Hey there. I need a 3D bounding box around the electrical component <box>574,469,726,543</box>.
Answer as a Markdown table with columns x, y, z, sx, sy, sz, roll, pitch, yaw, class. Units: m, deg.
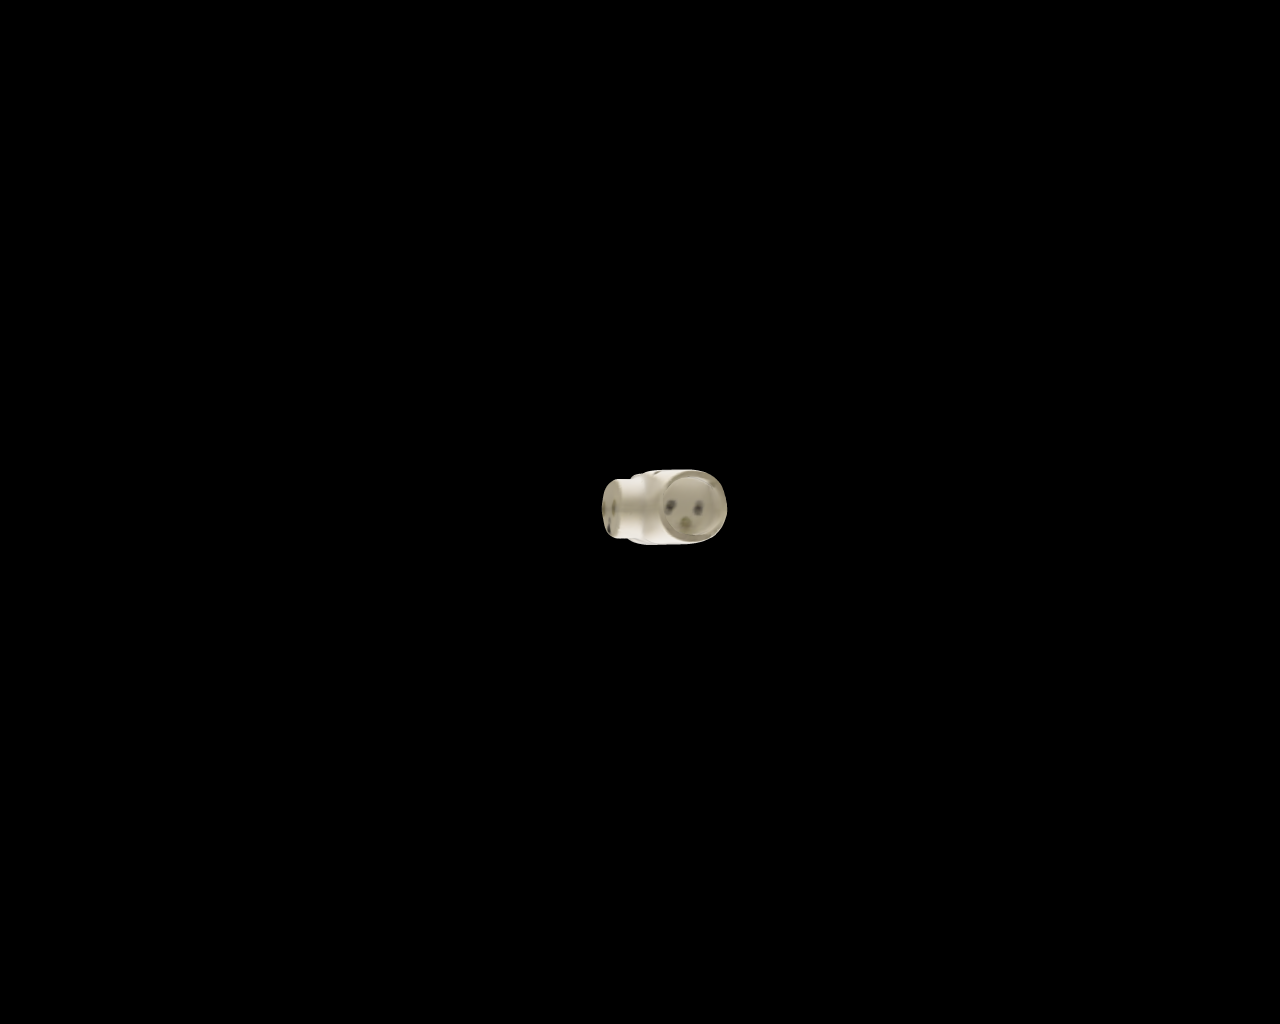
| x | y | z | sx | sy | sz | roll | pitch | yaw | class |
| --- | --- | --- | --- | --- | --- | --- | --- | --- | --- |
| 0.001 | -0.003 | 0.650 | 0.079 | 0.043 | 0.077 | 1 | -2 | -19 | electrical component |
